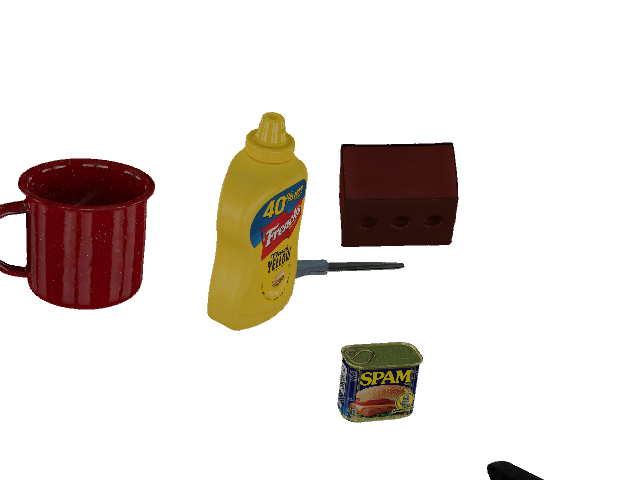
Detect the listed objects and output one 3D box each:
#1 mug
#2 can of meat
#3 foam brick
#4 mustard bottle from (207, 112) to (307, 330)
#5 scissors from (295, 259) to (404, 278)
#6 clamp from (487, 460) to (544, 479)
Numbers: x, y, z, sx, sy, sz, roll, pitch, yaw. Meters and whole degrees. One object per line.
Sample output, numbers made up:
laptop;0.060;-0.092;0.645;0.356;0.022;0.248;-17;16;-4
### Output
mug;-0.176;-0.003;0.747;0.117;0.081;0.093;-7;27;-27
can of meat;0.074;0.182;1.364;0.102;0.084;0.057;-2;24;-17
foam brick;0.052;-0.031;0.727;0.078;0.051;0.053;-2;-39;-2
mustard bottle;-0.051;-0.021;0.917;0.058;0.192;0.096;27;37;26
scissors;-0.011;0.036;1.157;0.202;0.016;0.096;5;22;5
clamp;0.215;0.241;0.835;0.210;0.036;0.164;0;33;25
